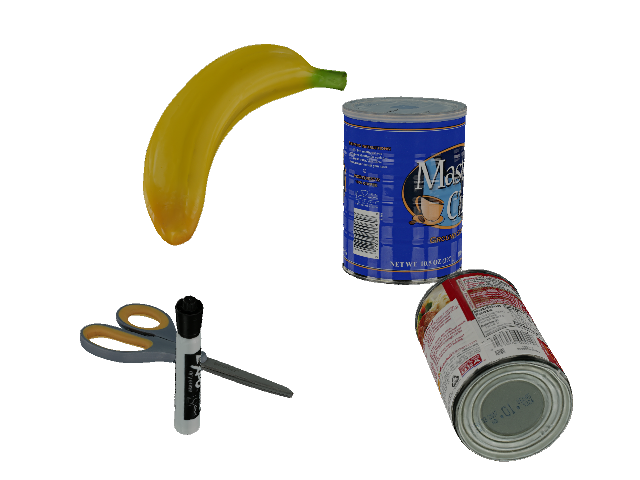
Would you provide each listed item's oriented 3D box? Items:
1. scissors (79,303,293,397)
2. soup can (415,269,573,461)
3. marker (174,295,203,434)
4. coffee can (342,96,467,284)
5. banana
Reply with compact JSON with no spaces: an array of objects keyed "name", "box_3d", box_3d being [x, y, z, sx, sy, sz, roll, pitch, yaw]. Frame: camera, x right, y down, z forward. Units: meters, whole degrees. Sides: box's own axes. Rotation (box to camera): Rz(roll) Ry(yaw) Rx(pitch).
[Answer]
[{"name":"scissors","box_3d":[-0.116,0.097,0.972,0.202,0.016,0.096,10,28,4]},{"name":"soup can","box_3d":[0.097,0.069,0.611,0.068,0.068,0.102,0,25,-7]},{"name":"marker","box_3d":[-0.092,0.087,0.743,0.020,0.121,0.020,4,37,-3]},{"name":"coffee can","box_3d":[0.069,-0.044,0.896,0.103,0.140,0.103,0,15,0]},{"name":"banana","box_3d":[-0.055,-0.069,0.619,0.070,0.037,0.197,21,44,19]}]
